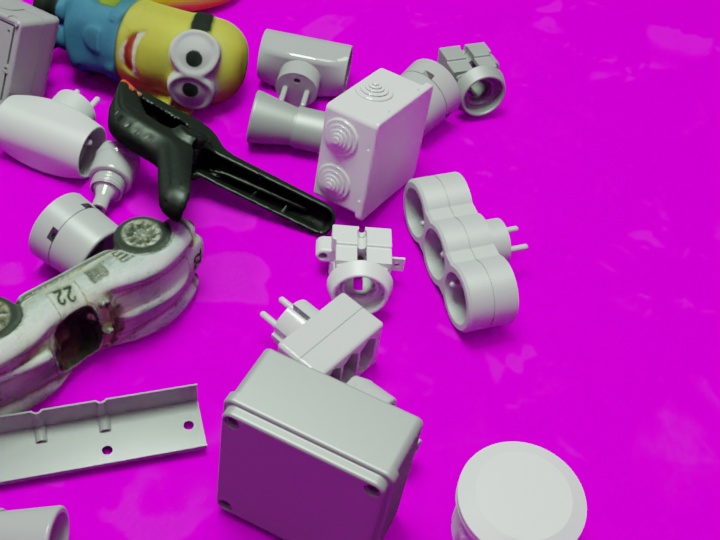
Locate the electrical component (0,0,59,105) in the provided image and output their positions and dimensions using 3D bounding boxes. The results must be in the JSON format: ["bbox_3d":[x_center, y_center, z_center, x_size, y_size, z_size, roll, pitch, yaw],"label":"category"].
[{"bbox_3d":[-0.290,-0.170,0.875,0.062,0.096,0.061,26,24,13],"label":"electrical component"}]

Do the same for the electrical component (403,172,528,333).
[{"bbox_3d":[0.090,-0.018,0.815,0.074,0.052,0.138,-11,53,-16],"label":"electrical component"}]

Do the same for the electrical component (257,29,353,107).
[{"bbox_3d":[-0.051,-0.167,0.926,0.077,0.044,0.079,11,50,2],"label":"electrical component"}]

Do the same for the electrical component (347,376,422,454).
[{"bbox_3d":[0.011,0.102,0.711,0.062,0.043,0.043,34,54,18],"label":"electrical component"}]

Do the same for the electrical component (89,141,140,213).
[{"bbox_3d":[-0.194,-0.070,0.833,0.035,0.035,0.061,10,53,1],"label":"electrical component"}]

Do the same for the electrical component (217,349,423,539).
[{"bbox_3d":[-0.027,0.117,0.651,0.109,0.108,0.056,24,47,12],"label":"electrical component"}]

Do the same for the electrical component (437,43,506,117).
[{"bbox_3d":[0.098,-0.167,0.946,0.066,0.048,0.055,-11,45,-16],"label":"electrical component"}]

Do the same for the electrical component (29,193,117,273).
[{"bbox_3d":[-0.202,-0.020,0.778,0.047,0.055,0.055,34,54,16],"label":"electrical component"}]

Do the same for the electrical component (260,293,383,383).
[{"bbox_3d":[-0.035,0.047,0.748,0.077,0.047,0.066,37,55,22],"label":"electrical component"}]

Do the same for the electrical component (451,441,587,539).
[{"bbox_3d":[0.097,0.153,0.675,0.080,0.051,0.080,4,50,-4],"label":"electrical component"}]

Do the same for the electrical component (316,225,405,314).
[{"bbox_3d":[0.000,0.000,0.794,0.066,0.048,0.055,4,43,-4],"label":"electrical component"}]

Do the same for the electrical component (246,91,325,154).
[{"bbox_3d":[-0.057,-0.119,0.888,0.065,0.044,0.044,13,50,-3],"label":"electrical component"}]

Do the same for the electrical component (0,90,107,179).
[{"bbox_3d":[-0.238,-0.117,0.861,0.077,0.043,0.079,21,51,10],"label":"electrical component"}]

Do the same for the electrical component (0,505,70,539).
[{"bbox_3d":[-0.211,0.159,0.637,0.065,0.044,0.044,5,50,3],"label":"electrical component"}]

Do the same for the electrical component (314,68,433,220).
[{"bbox_3d":[0.009,-0.101,0.843,0.048,0.099,0.100,27,40,19],"label":"electrical component"}]

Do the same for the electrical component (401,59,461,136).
[{"bbox_3d":[0.050,-0.143,0.914,0.055,0.055,0.047,34,58,20],"label":"electrical component"}]
